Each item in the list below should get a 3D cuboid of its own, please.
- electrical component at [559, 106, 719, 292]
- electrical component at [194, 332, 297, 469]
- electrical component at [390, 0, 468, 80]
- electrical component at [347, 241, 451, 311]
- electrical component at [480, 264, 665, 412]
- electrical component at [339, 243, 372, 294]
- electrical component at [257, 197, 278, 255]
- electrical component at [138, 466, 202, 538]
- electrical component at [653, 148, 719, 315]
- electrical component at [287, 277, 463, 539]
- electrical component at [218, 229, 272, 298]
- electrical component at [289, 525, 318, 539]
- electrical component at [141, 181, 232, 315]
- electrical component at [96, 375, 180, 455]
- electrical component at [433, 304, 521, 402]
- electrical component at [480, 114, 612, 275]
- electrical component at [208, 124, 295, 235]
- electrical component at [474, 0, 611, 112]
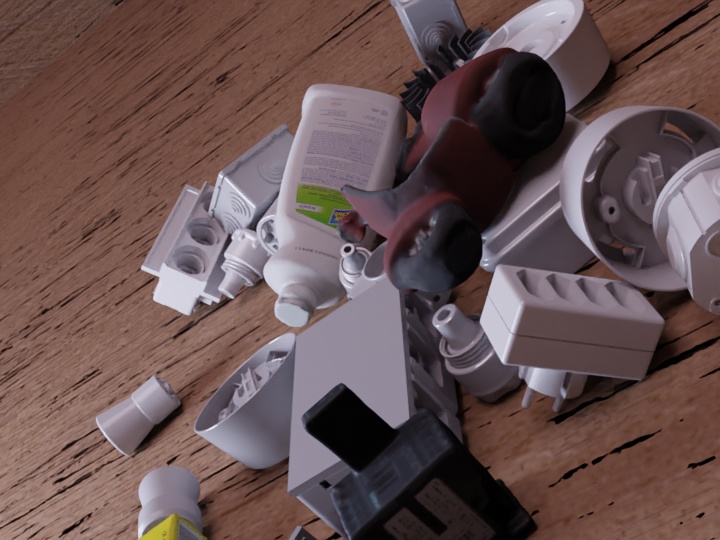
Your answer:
[{"bbox_3d":[0.165,-0.044,0.609,0.099,0.099,0.064,-43,19,2],"label":"electrical component"},{"bbox_3d":[-0.070,0.092,0.774,0.099,0.064,0.099,-33,28,20],"label":"electrical component"},{"bbox_3d":[0.069,-0.233,1.023,0.048,0.099,0.099,-27,28,4],"label":"electrical component"},{"bbox_3d":[0.039,0.009,0.764,0.077,0.044,0.079,-47,26,-7],"label":"electrical component"},{"bbox_3d":[0.109,0.045,0.589,0.047,0.083,0.075,-111,31,-62],"label":"electrical component"},{"bbox_3d":[0.000,0.000,0.810,0.035,0.061,0.035,-9,58,15],"label":"electrical component"},{"bbox_3d":[-0.059,-0.043,0.971,0.055,0.055,0.047,-21,30,38],"label":"electrical component"},{"bbox_3d":[-0.136,0.174,0.768,0.045,0.045,0.055,-39,27,9],"label":"electrical component"},{"bbox_3d":[0.195,-0.019,0.547,0.080,0.080,0.051,-33,33,20],"label":"electrical component"},{"bbox_3d":[0.011,0.083,0.674,0.089,0.061,0.150,-34,28,19],"label":"electrical component"},{"bbox_3d":[-0.108,-0.004,0.995,0.048,0.048,0.062,8,63,58],"label":"electrical component"},{"bbox_3d":[-0.049,0.192,0.621,0.064,0.042,0.081,-8,42,56],"label":"electrical component"},{"bbox_3d":[-0.160,-0.020,1.061,0.063,0.079,0.121,120,172,-45],"label":"electrical component"},{"bbox_3d":[-0.188,0.122,0.925,0.065,0.044,0.044,-41,26,-4],"label":"electrical component"},{"bbox_3d":[0.069,0.046,0.646,0.043,0.062,0.043,-33,28,20],"label":"electrical component"},{"bbox_3d":[0.122,-0.041,0.705,0.113,0.057,0.078,-41,26,6],"label":"electrical component"},{"bbox_3d":[-0.093,-0.079,1.026,0.100,0.048,0.099,-42,-8,-28],"label":"electrical component"},{"bbox_3d":[0.144,-0.157,0.843,0.108,0.060,0.108,-33,28,20],"label":"electrical component"}]
